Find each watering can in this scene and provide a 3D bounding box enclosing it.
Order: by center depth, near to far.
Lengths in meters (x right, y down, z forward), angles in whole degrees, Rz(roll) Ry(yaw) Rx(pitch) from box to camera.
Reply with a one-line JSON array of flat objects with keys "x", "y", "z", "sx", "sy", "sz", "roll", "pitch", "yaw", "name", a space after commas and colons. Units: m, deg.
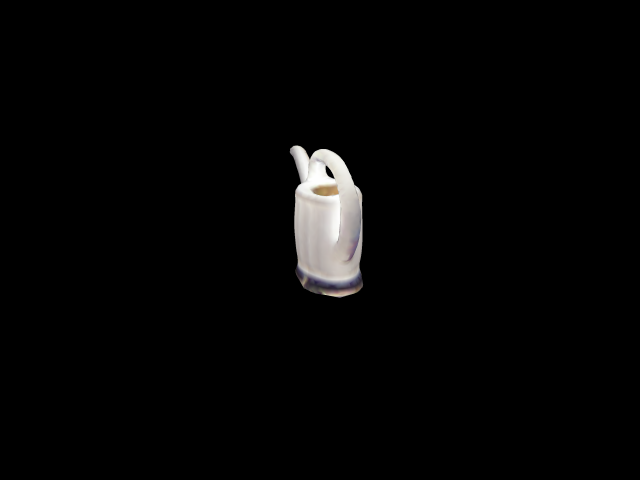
[{"x": 0.003, "y": -0.043, "z": 0.850, "sx": 0.104, "sy": 0.221, "sz": 0.352, "roll": -4, "pitch": 17, "yaw": -14, "name": "watering can"}]
